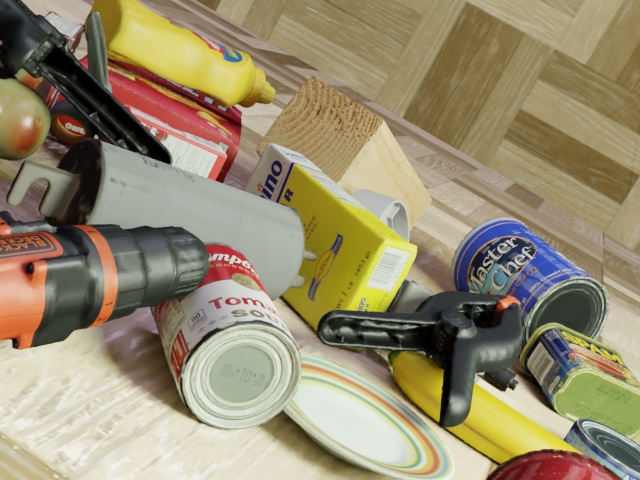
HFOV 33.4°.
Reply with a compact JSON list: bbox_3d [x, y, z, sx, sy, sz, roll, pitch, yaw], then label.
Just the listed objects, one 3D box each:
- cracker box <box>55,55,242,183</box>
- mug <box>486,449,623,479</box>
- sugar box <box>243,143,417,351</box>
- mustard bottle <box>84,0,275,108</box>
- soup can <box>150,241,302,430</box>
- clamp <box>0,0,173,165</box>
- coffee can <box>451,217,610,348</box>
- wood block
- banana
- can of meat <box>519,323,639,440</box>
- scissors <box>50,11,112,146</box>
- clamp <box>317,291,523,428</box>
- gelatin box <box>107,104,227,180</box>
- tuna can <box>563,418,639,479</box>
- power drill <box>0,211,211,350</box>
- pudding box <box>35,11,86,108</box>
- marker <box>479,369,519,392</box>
[{"bbox_3d":[-0.160,-0.120,1.035,0.164,0.072,0.213,27,12,-10],"label":"cracker box"},{"bbox_3d":[0.094,0.154,0.506,0.117,0.093,0.081,3,7,24],"label":"mug"},{"bbox_3d":[-0.006,0.001,0.847,0.048,0.093,0.176,16,17,-44],"label":"sugar box"},{"bbox_3d":[-0.123,-0.171,1.012,0.191,0.058,0.096,21,10,-35],"label":"mustard bottle"},{"bbox_3d":[-0.055,0.052,0.602,0.068,0.068,0.102,22,15,-26],"label":"soup can"},{"bbox_3d":[-0.198,-0.135,0.734,0.210,0.036,0.164,46,1,28],"label":"clamp"},{"bbox_3d":[0.214,0.051,1.100,0.102,0.103,0.140,20,15,-33],"label":"coffee can"},{"bbox_3d":[0.029,-0.062,1.041,0.091,0.090,0.206,35,-5,25],"label":"wood block"},{"bbox_3d":[0.124,0.129,0.754,0.198,0.037,0.069,34,14,20],"label":"banana"},{"bbox_3d":[0.242,0.129,0.966,0.102,0.057,0.084,24,16,-17],"label":"can of meat"},{"bbox_3d":[-0.191,-0.119,0.850,0.096,0.016,0.202,15,-29,15],"label":"scissors"},{"bbox_3d":[0.080,0.066,0.747,0.120,0.039,0.171,34,28,20],"label":"clamp"},{"bbox_3d":[-0.130,-0.056,0.848,0.089,0.073,0.030,23,13,-21],"label":"gelatin box"},{"bbox_3d":[0.222,0.172,0.804,0.086,0.034,0.086,27,13,-7],"label":"tuna can"},{"bbox_3d":[-0.173,-0.014,0.561,0.184,0.057,0.188,-7,33,-46],"label":"power drill"},{"bbox_3d":[-0.241,-0.149,0.931,0.039,0.090,0.113,25,13,-16],"label":"pudding box"},{"bbox_3d":[0.117,0.093,0.919,0.121,0.020,0.020,32,13,15],"label":"marker"}]
